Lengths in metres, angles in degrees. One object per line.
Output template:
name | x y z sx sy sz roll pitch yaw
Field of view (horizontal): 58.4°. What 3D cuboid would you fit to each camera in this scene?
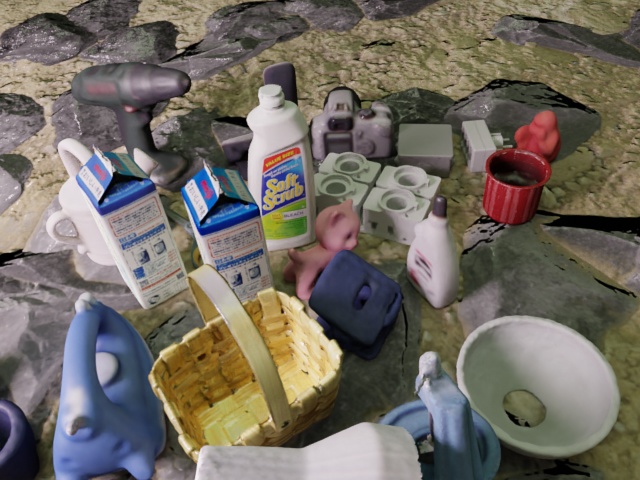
camera | 0.055 -0.217 0.998 0.143 0.101 0.137 -2 46 4

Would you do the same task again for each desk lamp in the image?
desk lamp | -0.020 0.239 0.489 0.203 0.214 0.118 -2 46 3

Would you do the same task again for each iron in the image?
iron | -0.254 0.145 0.649 0.119 0.142 0.257 -14 47 -8

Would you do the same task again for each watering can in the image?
watering can | -0.312 -0.068 0.821 0.100 0.194 0.173 13 49 17

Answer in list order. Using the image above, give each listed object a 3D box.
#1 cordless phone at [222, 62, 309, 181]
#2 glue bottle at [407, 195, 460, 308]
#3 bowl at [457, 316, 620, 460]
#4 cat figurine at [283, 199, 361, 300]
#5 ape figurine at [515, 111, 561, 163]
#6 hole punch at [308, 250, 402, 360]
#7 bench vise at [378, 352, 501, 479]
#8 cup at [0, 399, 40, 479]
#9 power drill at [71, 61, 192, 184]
cordless phone | -0.095 -0.200 0.936 0.148 0.185 0.094 -19 48 -12
glue bottle | 0.145 0.009 0.723 0.037 0.173 0.078 -29 50 -21
bowl | 0.231 0.170 0.630 0.167 0.075 0.167 -2 46 3
cat figurine | 0.007 0.003 0.779 0.128 0.118 0.067 -30 51 -22
ape figurine | 0.359 -0.170 0.932 0.076 0.092 0.077 -7 46 -1
hole punch | 0.048 0.078 0.722 0.100 0.091 0.109 17 50 20
bench vise | 0.129 0.204 0.506 0.122 0.220 0.206 -34 53 -25
cup | -0.353 0.226 0.613 0.117 0.095 0.092 23 52 25
power drill | -0.287 -0.196 0.932 0.229 0.209 0.076 15 49 18
